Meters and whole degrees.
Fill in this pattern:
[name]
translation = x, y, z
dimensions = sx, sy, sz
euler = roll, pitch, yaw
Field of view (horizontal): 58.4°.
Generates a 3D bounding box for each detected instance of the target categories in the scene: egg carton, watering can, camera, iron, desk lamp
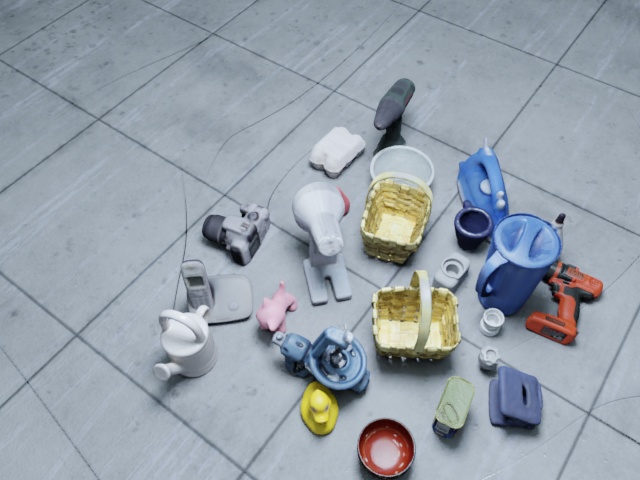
[egg carton]
translation = 0.047, -0.241, 1.555
dimensions = 0.107, 0.069, 0.150
euler = 32, 62, 21
[watering can]
translation = -0.277, 0.208, 1.177
dimensions = 0.101, 0.194, 0.173
euler = 0, 55, 2
[camera]
translation = -0.209, -0.033, 1.399
dimensions = 0.136, 0.101, 0.143
euler = 19, 58, 14
[iron]
translation = 0.425, -0.125, 1.423
dimensions = 0.118, 0.141, 0.258
euler = -5, 55, -2
[desk lamp]
translation = 0.012, 0.005, 1.299
dimensions = 0.118, 0.214, 0.203
euler = -11, 56, -6

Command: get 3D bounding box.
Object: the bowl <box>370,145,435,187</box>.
[bowl]
translation = 0.211, -0.163, 1.494
dimensions = 0.167, 0.075, 0.167
euler = -1, 55, 1

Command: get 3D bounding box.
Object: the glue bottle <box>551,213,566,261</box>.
[glue bottle]
translation = 0.531, -0.008, 1.321
dimensions = 0.078, 0.173, 0.037
euler = 23, 59, 16

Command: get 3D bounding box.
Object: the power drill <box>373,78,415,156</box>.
[power drill]
translation = 0.190, -0.309, 1.514
dimensions = 0.075, 0.208, 0.230
euler = 18, 58, 13

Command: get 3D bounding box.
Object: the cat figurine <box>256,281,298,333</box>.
[cat figurine]
translation = -0.100, 0.150, 1.259
dimensions = 0.067, 0.118, 0.128
euler = 15, 57, 12

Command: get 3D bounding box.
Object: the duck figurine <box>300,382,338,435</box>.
[duck figurine]
translation = -0.002, 0.330, 1.152
dimensions = 0.077, 0.086, 0.104
euler = -8, 56, -4

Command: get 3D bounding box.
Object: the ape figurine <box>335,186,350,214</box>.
[ape figurine]
translation = 0.038, -0.102, 1.446
dimensions = 0.076, 0.092, 0.078
euler = 9, 56, 8

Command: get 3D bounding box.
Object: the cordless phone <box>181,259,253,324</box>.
[cordless phone]
translation = -0.226, 0.103, 1.254
dimensions = 0.147, 0.185, 0.094
euler = -8, 55, -4

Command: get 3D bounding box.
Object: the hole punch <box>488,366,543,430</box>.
[hole punch]
translation = 0.397, 0.315, 1.150
dimensions = 0.101, 0.091, 0.108
euler = 6, 56, 5

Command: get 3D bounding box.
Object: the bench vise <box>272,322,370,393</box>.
[bench vise]
translation = -0.001, 0.229, 1.140
dimensions = 0.207, 0.220, 0.121
euler = 3, 55, 4

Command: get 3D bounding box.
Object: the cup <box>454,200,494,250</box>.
[cup]
translation = 0.361, -0.030, 1.387
dimensions = 0.091, 0.095, 0.117
euler = -7, 55, -3
